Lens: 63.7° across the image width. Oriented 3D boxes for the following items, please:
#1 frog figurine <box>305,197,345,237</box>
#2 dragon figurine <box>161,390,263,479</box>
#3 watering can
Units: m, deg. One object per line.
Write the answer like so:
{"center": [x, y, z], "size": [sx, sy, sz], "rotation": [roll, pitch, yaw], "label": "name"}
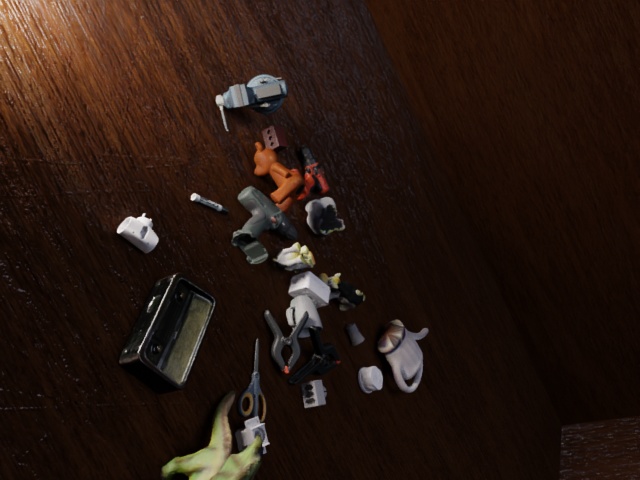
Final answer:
{"center": [0.005, -0.088, 1.747], "size": [0.136, 0.122, 0.162], "rotation": [34, 8, -31], "label": "frog figurine"}
{"center": [-0.186, 0.435, 0.972], "size": [0.121, 0.240, 0.420], "rotation": [47, 38, -22], "label": "dragon figurine"}
{"center": [0.311, 0.381, 1.867], "size": [0.222, 0.103, 0.355], "rotation": [55, 34, -18], "label": "watering can"}
